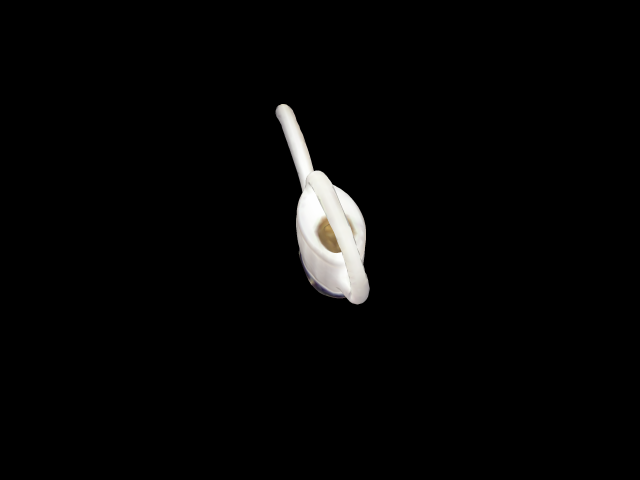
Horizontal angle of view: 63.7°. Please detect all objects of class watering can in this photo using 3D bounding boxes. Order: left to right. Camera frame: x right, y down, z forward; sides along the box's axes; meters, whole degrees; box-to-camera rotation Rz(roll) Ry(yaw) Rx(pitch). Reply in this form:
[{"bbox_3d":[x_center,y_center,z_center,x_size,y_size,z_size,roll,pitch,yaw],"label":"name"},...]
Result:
[{"bbox_3d":[0.003,-0.043,0.850,0.104,0.354,0.219,-18,-27,-9],"label":"watering can"}]
